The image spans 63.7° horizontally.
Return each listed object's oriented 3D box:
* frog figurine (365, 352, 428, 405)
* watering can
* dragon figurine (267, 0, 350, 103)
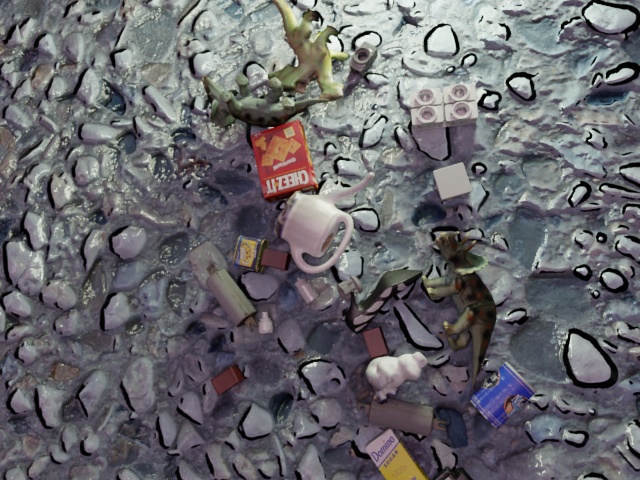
[{"bbox_3d":[0.203,0.347,1.389,0.136,0.157,0.125,16,26,-43],"label":"frog figurine"},{"bbox_3d":[0.005,-0.076,1.517,0.225,0.348,0.103,26,-1,15],"label":"watering can"},{"bbox_3d":[-0.067,-0.573,1.597,0.413,0.243,0.121,40,-3,15],"label":"dragon figurine"}]
